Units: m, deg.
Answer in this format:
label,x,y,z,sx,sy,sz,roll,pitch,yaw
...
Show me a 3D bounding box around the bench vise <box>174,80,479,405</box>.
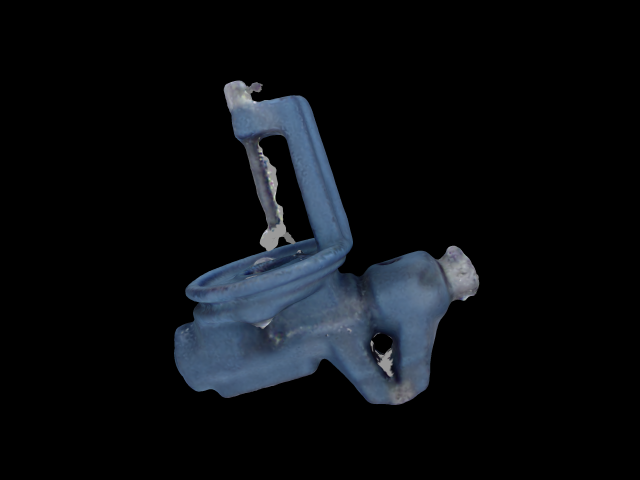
label,x,y,z,sx,sy,sz,roll,pitch,yaw
bench vise,0.000,0.000,0.411,0.208,0.220,0.121,-2,8,-18
